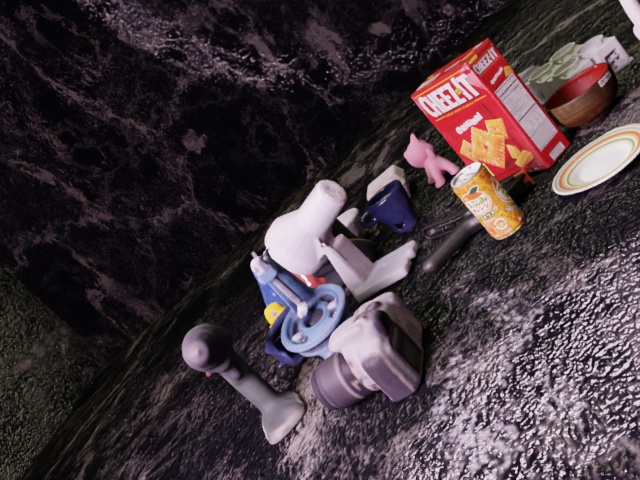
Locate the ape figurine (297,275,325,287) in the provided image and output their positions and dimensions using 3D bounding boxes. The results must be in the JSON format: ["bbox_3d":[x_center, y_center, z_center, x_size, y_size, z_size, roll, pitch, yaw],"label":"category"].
[{"bbox_3d":[-0.029,0.080,1.275,0.077,0.092,0.076,-35,15,37],"label":"ape figurine"}]

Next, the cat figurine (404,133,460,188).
[{"bbox_3d":[0.233,-0.181,1.256,0.067,0.118,0.127,-43,12,2],"label":"cat figurine"}]

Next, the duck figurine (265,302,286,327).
[{"bbox_3d":[-0.077,0.164,1.152,0.104,0.086,0.078,-30,18,49],"label":"duck figurine"}]

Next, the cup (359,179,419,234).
[{"bbox_3d":[0.143,-0.050,1.148,0.118,0.095,0.091,-45,12,-9],"label":"cup"}]

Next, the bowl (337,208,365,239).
[{"bbox_3d":[0.047,0.008,1.321,0.167,0.075,0.167,-41,12,11],"label":"bowl"}]

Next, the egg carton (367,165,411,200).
[{"bbox_3d":[0.167,-0.121,1.388,0.107,0.069,0.150,-40,12,17],"label":"egg carton"}]

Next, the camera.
[{"bbox_3d":[0.052,0.146,0.737,0.136,0.101,0.143,-38,13,25],"label":"camera"}]

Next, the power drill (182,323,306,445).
[{"bbox_3d":[-0.121,0.202,0.855,0.076,0.208,0.229,-45,12,-9],"label":"power drill"}]

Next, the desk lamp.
[{"bbox_3d":[0.031,0.005,1.032,0.203,0.214,0.118,-35,14,35],"label":"desk lamp"}]

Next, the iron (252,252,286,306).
[{"bbox_3d":[-0.113,0.100,1.366,0.118,0.141,0.258,-43,11,2],"label":"iron"}]

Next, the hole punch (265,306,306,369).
[{"bbox_3d":[-0.056,0.169,1.051,0.109,0.091,0.101,-49,13,-26],"label":"hole punch"}]

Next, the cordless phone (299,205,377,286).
[{"bbox_3d":[0.011,0.004,1.177,0.147,0.185,0.094,-33,16,42],"label":"cordless phone"}]

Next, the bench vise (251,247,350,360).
[{"bbox_3d":[-0.033,0.103,0.881,0.121,0.220,0.207,-47,12,-15],"label":"bench vise"}]

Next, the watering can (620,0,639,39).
[{"bbox_3d":[0.439,-0.273,0.688,0.101,0.194,0.172,-47,12,-15],"label":"watering can"}]
